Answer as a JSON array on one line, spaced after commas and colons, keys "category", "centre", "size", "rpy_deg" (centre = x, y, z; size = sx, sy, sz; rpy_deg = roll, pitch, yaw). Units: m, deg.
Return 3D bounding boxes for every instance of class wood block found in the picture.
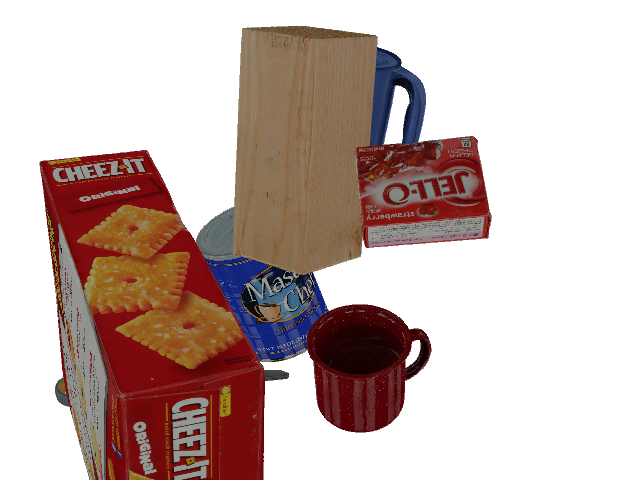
[{"category": "wood block", "centre": [-0.016, -0.086, 0.967], "size": [0.090, 0.206, 0.090], "rpy_deg": [16, 20, 36]}]

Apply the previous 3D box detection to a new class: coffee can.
[{"category": "coffee can", "centre": [-0.058, 0.042, 1.125], "size": [0.103, 0.140, 0.103], "rpy_deg": [-16, 29, 9]}]

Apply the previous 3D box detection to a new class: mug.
[{"category": "mug", "centre": [0.046, 0.114, 0.966], "size": [0.117, 0.081, 0.093], "rpy_deg": [-18, 42, -18]}]

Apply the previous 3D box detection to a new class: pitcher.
[{"category": "pitcher", "centre": [0.028, -0.117, 1.318], "size": [0.144, 0.243, 0.149], "rpy_deg": [-3, 25, -23]}]

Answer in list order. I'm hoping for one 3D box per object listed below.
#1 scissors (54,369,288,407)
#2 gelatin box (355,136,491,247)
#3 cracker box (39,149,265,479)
[{"category": "scissors", "centre": [-0.138, 0.112, 0.959], "size": [0.201, 0.016, 0.096], "rpy_deg": [-8, 32, -18]}, {"category": "gelatin box", "centre": [0.071, -0.035, 0.753], "size": [0.089, 0.073, 0.030], "rpy_deg": [-5, -37, 2]}, {"category": "cracker box", "centre": [-0.092, 0.072, 0.564], "size": [0.072, 0.164, 0.214], "rpy_deg": [-9, 34, -18]}]
